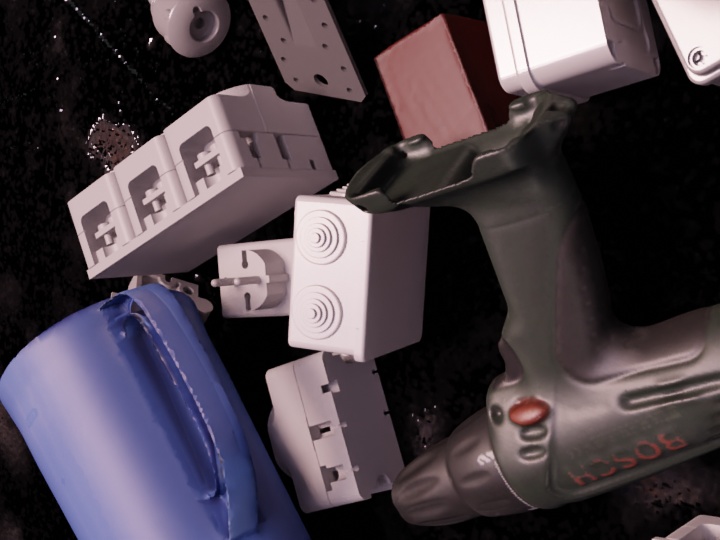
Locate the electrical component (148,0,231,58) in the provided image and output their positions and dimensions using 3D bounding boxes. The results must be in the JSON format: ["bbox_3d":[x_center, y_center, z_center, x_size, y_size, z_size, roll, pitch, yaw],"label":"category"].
[{"bbox_3d":[-0.120,-0.174,0.721,0.062,0.048,0.048,40,115,38],"label":"electrical component"}]

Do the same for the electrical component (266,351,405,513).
[{"bbox_3d":[-0.018,0.097,0.656,0.056,0.050,0.089,-22,80,36],"label":"electrical component"}]

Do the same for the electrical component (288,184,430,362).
[{"bbox_3d":[0.000,0.000,0.608,0.048,0.100,0.099,6,97,24],"label":"electrical component"}]

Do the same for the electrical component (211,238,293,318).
[{"bbox_3d":[-0.058,0.005,0.665,0.083,0.076,0.047,-4,91,37],"label":"electrical component"}]

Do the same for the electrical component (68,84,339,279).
[{"bbox_3d":[-0.104,-0.054,0.686,0.150,0.089,0.061,-29,76,35],"label":"electrical component"}]

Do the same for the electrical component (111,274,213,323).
[{"bbox_3d":[-0.143,0.035,0.745,0.055,0.066,0.048,-56,27,34],"label":"electrical component"}]

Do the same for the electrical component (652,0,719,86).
[{"bbox_3d":[0.184,-0.154,0.486,0.109,0.056,0.108,-29,75,34],"label":"electrical component"}]

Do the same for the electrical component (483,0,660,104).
[{"bbox_3d":[0.101,-0.144,0.536,0.057,0.078,0.113,-14,85,34],"label":"electrical component"}]

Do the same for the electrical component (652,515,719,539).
[{"bbox_3d":[0.198,0.216,0.497,0.105,0.060,0.186,0,93,37],"label":"electrical component"}]
